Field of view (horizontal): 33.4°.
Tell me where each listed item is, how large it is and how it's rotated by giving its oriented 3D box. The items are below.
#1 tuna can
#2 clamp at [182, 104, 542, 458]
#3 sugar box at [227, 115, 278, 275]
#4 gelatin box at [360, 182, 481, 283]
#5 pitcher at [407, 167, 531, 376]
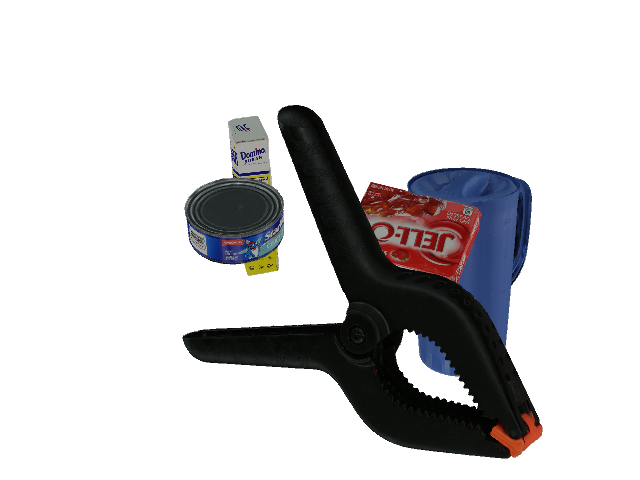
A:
[{"bbox_3d":[-0.074,-0.017,0.931,0.086,0.034,0.086,-1,38,0],"label":"tuna can"},{"bbox_3d":[0.027,0.035,0.560,0.210,0.165,0.036,29,24,25],"label":"clamp"},{"bbox_3d":[-0.084,-0.056,1.316,0.048,0.176,0.093,-10,25,-8],"label":"sugar box"},{"bbox_3d":[0.066,-0.001,0.789,0.089,0.073,0.030,15,-39,15],"label":"gelatin box"},{"bbox_3d":[0.183,0.036,1.314,0.149,0.243,0.145,1,22,10],"label":"pitcher"}]
